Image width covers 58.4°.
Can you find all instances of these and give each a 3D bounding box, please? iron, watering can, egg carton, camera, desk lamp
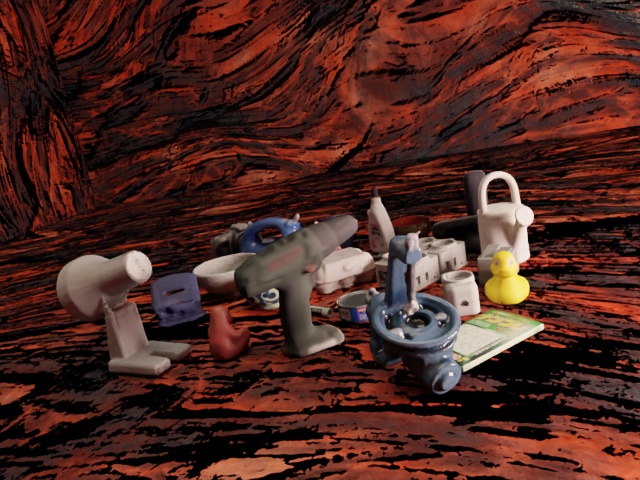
[{"bbox_3d":[-0.135,0.004,1.512,0.257,0.141,0.119,-1,17,34],"label":"iron"},{"bbox_3d":[0.390,-0.049,1.216,0.101,0.194,0.172,-20,16,-32],"label":"watering can"},{"bbox_3d":[0.045,0.067,1.273,0.150,0.069,0.107,-15,14,-18],"label":"egg carton"},{"bbox_3d":[-0.227,0.009,1.647,0.143,0.101,0.136,-20,16,-33],"label":"camera"},{"bbox_3d":[-0.357,0.125,1.039,0.202,0.214,0.118,-3,16,28],"label":"desk lamp"}]

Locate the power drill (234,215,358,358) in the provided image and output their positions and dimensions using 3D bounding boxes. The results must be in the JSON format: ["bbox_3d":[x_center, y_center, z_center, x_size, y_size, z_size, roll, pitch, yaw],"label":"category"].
[{"bbox_3d":[-0.024,0.081,0.974,0.230,0.208,0.075,-16,15,-22],"label":"power drill"}]

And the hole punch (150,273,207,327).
[{"bbox_3d":[-0.311,0.128,1.250,0.109,0.091,0.101,-14,14,-12],"label":"hole punch"}]

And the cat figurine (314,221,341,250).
[{"bbox_3d":[0.013,0.005,1.443,0.067,0.118,0.128,-7,14,14],"label":"cat figurine"}]

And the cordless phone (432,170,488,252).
[{"bbox_3d":[0.334,-0.067,1.350,0.147,0.185,0.094,-10,14,3],"label":"cordless phone"}]

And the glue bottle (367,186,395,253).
[{"bbox_3d":[0.149,-0.052,1.453,0.037,0.173,0.077,-20,17,-34],"label":"glue bottle"}]

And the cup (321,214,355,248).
[{"bbox_3d":[0.044,-0.013,1.540,0.117,0.095,0.091,-11,14,0],"label":"cup"}]

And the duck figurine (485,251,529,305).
[{"bbox_3d":[0.336,0.061,1.042,0.077,0.086,0.105,-6,15,18],"label":"duck figurine"}]

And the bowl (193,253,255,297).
[{"bbox_3d":[-0.214,0.090,1.365,0.167,0.075,0.167,-10,14,3],"label":"bowl"}]

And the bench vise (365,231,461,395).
[{"bbox_3d":[0.106,0.090,0.813,0.122,0.220,0.206,-21,17,-36],"label":"bench vise"}]

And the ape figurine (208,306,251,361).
[{"bbox_3d":[-0.168,0.160,1.011,0.077,0.092,0.076,0,17,37],"label":"ape figurine"}]
